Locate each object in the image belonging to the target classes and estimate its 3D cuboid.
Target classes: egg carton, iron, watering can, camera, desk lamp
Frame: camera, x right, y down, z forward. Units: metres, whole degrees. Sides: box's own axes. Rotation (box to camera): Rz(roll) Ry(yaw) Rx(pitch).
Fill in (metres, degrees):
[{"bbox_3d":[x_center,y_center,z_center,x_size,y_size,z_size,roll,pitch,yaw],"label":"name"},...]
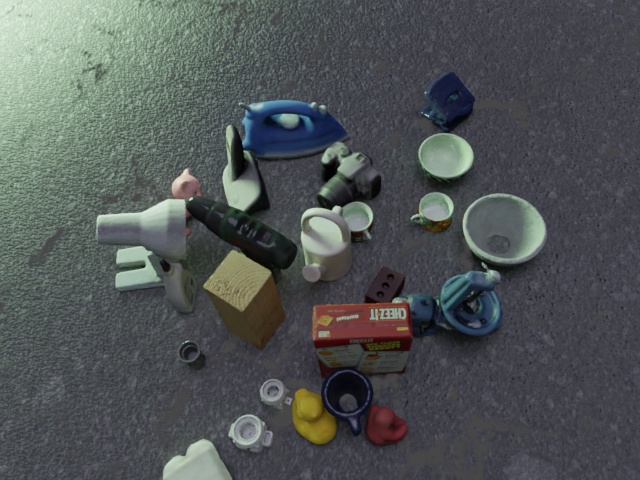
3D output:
[{"bbox_3d":[-0.204,0.432,0.990,0.107,0.069,0.150,-33,63,-13],"label":"egg carton"},{"bbox_3d":[-0.062,-0.278,1.337,0.258,0.141,0.118,-4,60,2],"label":"iron"},{"bbox_3d":[0.013,0.005,1.142,0.101,0.194,0.173,-5,60,2],"label":"watering can"},{"bbox_3d":[0.046,-0.135,1.272,0.143,0.101,0.137,39,70,22],"label":"camera"},{"bbox_3d":[-0.345,0.010,1.155,0.203,0.214,0.118,-9,60,-1],"label":"desk lamp"}]

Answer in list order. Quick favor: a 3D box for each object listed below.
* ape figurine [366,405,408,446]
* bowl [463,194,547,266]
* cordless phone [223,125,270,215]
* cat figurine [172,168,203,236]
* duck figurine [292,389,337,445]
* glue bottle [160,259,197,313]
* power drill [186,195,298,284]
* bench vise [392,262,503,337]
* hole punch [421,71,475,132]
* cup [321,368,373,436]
[{"bbox_3d":[0.114,0.324,1.015,0.076,0.092,0.077,-31,63,-12],"label":"ape figurine"},{"bbox_3d":[0.377,-0.009,1.192,0.167,0.075,0.167,-2,61,3],"label":"bowl"},{"bbox_3d":[-0.175,-0.148,1.247,0.094,0.185,0.147,-19,61,-6],"label":"cordless phone"},{"bbox_3d":[-0.302,-0.088,1.261,0.067,0.118,0.128,23,65,16],"label":"cat figurine"},{"bbox_3d":[-0.013,0.314,1.033,0.077,0.086,0.104,-30,63,-12],"label":"duck figurine"},{"bbox_3d":[-0.285,0.080,1.134,0.037,0.173,0.078,0,61,5],"label":"glue bottle"},{"bbox_3d":[-0.149,0.012,1.142,0.229,0.208,0.076,22,65,16],"label":"power drill"},{"bbox_3d":[0.243,0.121,1.045,0.207,0.220,0.121,-15,61,-4],"label":"bench vise"},{"bbox_3d":[0.310,-0.333,1.369,0.109,0.091,0.101,-41,66,-17],"label":"hole punch"},{"bbox_3d":[0.054,0.299,1.031,0.091,0.095,0.117,-14,61,-4],"label":"cup"}]
